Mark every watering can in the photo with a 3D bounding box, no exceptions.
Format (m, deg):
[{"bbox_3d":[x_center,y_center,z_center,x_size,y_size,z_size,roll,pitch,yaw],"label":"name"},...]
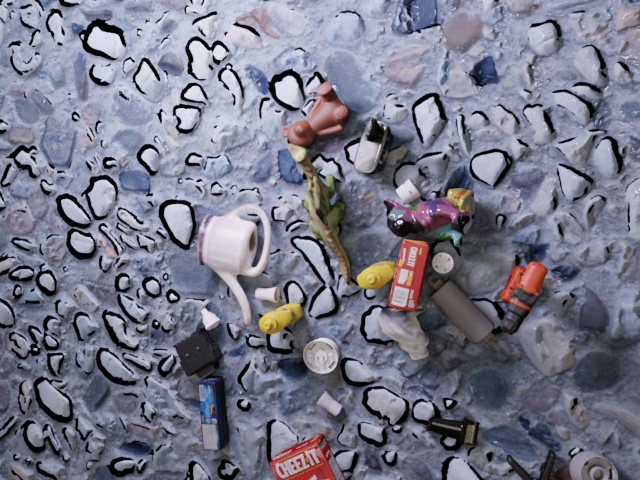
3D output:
[{"bbox_3d":[-0.259,0.059,1.502,0.225,0.104,0.348,11,89,15],"label":"watering can"}]

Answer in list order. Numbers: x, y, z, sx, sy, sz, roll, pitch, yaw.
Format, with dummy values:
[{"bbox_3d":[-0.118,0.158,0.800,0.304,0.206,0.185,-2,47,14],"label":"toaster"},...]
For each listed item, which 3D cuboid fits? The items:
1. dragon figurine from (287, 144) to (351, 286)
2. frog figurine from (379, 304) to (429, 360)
[{"bbox_3d":[0.004,-0.069,1.376,0.122,0.242,0.413,-22,83,9],"label":"dragon figurine"},{"bbox_3d":[0.225,0.248,1.380,0.137,0.123,0.158,1,101,47],"label":"frog figurine"}]
